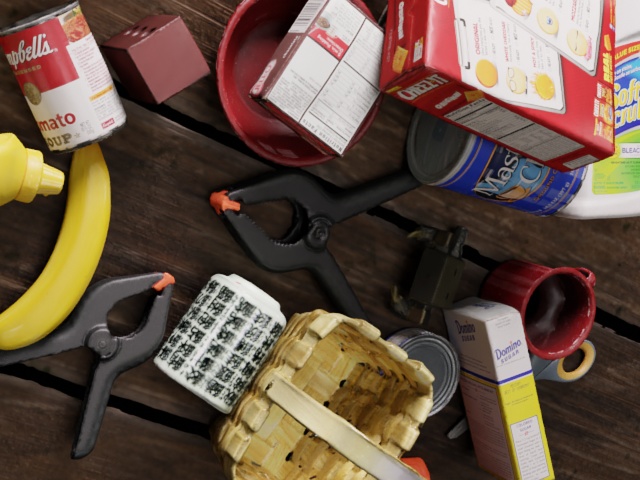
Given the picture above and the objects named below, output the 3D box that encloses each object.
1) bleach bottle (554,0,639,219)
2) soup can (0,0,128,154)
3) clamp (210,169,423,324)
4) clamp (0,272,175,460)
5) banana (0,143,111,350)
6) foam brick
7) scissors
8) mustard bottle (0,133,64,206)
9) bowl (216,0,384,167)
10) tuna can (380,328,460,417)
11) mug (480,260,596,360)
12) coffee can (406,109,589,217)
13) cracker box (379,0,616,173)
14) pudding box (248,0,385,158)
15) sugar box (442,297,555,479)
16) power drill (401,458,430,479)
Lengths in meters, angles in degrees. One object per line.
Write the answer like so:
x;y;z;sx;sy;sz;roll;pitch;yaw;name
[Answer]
0.287;-0.150;1.080;0.102;0.068;0.251;-4;98;-21;bleach bottle
-0.200;-0.127;0.832;0.068;0.069;0.102;-28;112;-20;soup can
-0.006;0.001;0.973;0.209;0.036;0.164;9;95;-32;clamp
-0.195;0.084;0.893;0.120;0.039;0.171;41;74;-22;clamp
-0.213;0.014;0.859;0.069;0.037;0.197;35;76;-22;banana
-0.133;-0.146;0.856;0.053;0.078;0.051;-35;115;-17;foam brick
0.223;0.155;1.132;0.096;0.016;0.201;44;80;-27;scissors
-0.283;-0.063;0.785;0.191;0.096;0.058;12;93;-29;mustard bottle
-0.024;-0.146;0.924;0.161;0.055;0.162;-5;102;-26;bowl
0.093;0.130;1.050;0.086;0.034;0.086;-5;102;-26;tuna can
0.224;0.060;1.076;0.117;0.082;0.093;-32;112;-18;mug
0.167;-0.086;1.007;0.140;0.103;0.103;14;93;-29;coffee can
0.157;-0.169;0.913;0.213;0.072;0.164;19;66;-29;cracker box
0.008;-0.138;0.888;0.090;0.039;0.113;36;85;-29;pudding box
0.175;0.149;1.051;0.048;0.093;0.176;-14;101;-19;sugar box
0.112;0.261;0.999;0.184;0.188;0.057;1;98;-26;power drill
